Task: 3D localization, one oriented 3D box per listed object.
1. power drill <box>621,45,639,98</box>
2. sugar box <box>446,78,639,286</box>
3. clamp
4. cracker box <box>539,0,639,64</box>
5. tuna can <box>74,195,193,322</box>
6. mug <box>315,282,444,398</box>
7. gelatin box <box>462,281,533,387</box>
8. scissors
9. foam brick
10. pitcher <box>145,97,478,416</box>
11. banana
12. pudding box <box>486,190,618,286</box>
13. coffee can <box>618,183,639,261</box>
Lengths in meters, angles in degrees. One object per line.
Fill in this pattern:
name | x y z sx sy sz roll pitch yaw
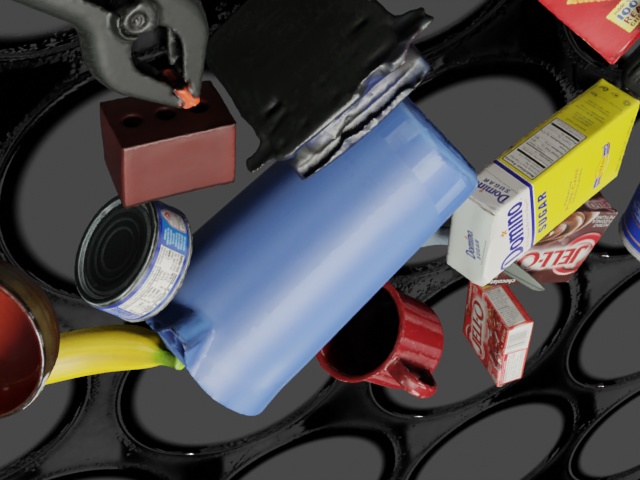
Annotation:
power drill | 0.280 -0.159 0.759 0.185 0.057 0.187 -50 178 27
sugar box | 0.176 -0.046 0.846 0.176 0.048 0.093 -39 150 -25
clamp | -0.123 -0.134 0.620 0.120 0.039 0.171 -25 137 -6
cracker box | 0.180 -0.230 0.681 0.213 0.072 0.164 25 115 -44
tuna can | -0.129 0.011 0.731 0.086 0.086 0.033 -45 137 16
mug | 0.060 0.090 0.910 0.093 0.117 0.081 -51 142 12
gelatin box | 0.163 0.082 0.995 0.030 0.073 0.089 -17 139 -15
scissors | 0.105 0.007 0.893 0.096 0.016 0.201 -31 127 14
foam brick | -0.100 -0.064 0.698 0.078 0.053 0.051 -16 138 -19
pitcher | -0.005 0.001 0.779 0.243 0.149 0.144 -43 124 10
banana | -0.201 0.092 0.790 0.197 0.070 0.037 -11 97 -11
pudding box | 0.197 -0.003 0.954 0.113 0.039 0.090 0 133 -31
coffee can | 0.338 -0.048 0.944 0.102 0.103 0.140 -9 135 -24
